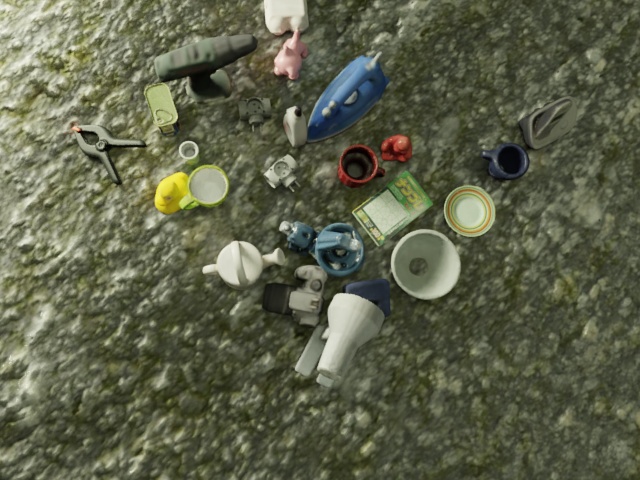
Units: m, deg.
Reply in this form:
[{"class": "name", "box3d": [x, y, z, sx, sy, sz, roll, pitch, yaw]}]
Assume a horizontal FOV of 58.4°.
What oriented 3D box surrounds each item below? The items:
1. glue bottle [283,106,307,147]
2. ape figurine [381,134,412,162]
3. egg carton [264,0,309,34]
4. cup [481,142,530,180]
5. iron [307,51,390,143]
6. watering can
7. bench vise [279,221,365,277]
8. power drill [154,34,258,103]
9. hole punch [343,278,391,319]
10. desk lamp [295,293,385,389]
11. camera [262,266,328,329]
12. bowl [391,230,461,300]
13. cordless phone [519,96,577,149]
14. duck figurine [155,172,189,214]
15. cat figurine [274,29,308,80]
[{"class": "glue bottle", "box3d": [-0.056, -0.276, 1.336, 0.037, 0.173, 0.078, -26, 85, -9]}, {"class": "ape figurine", "box3d": [0.195, -0.228, 1.398, 0.078, 0.092, 0.076, 42, 80, 1]}, {"class": "egg carton", "box3d": [-0.086, -0.588, 1.431, 0.107, 0.069, 0.150, -6, 82, -7]}, {"class": "cup", "box3d": [0.444, -0.188, 1.419, 0.118, 0.095, 0.092, 15, 80, -4]}, {"class": "iron", "box3d": [0.061, -0.344, 1.375, 0.118, 0.141, 0.258, 42, 80, 1]}, {"class": "watering can", "box3d": [-0.168, 0.051, 1.264, 0.173, 0.194, 0.101, -32, 86, -10]}, {"class": "bench vise", "box3d": [0.011, 0.016, 1.276, 0.207, 0.219, 0.121, 5, 81, -5]}, {"class": "power drill", "box3d": [-0.254, -0.394, 1.313, 0.230, 0.208, 0.075, -15, 83, -8]}, {"class": "hole punch", "box3d": [0.113, 0.142, 1.335, 0.109, 0.091, 0.101, -8, 83, -7]}, {"class": "desk lamp", "box3d": [0.043, 0.225, 1.252, 0.118, 0.213, 0.203, 27, 80, -1]}, {"class": "camera", "box3d": [-0.058, 0.123, 1.313, 0.137, 0.100, 0.143, 10, 81, -5]}, {"class": "bowl", "box3d": [0.246, 0.062, 1.370, 0.167, 0.074, 0.167, 1, 82, -6]}, {"class": "cordless phone", "box3d": [0.589, -0.308, 1.408, 0.148, 0.185, 0.094, -32, 86, -10]}, {"class": "duck figurine", "box3d": [-0.343, -0.115, 1.324, 0.077, 0.086, 0.105, 35, 80, 0]}, {"class": "cat figurine", "box3d": [-0.070, -0.447, 1.387, 0.067, 0.117, 0.128, 17, 80, -3]}]
